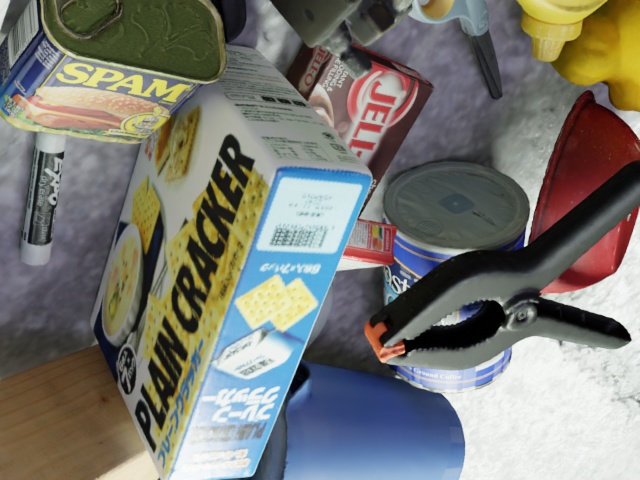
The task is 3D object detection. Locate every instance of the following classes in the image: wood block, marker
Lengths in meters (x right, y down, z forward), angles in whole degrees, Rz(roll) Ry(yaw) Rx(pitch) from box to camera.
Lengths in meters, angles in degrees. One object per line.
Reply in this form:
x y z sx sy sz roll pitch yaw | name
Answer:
-0.177 0.141 0.642 0.091 0.090 0.205 -56 166 20 | wood block
-0.162 -0.039 0.632 0.020 0.020 0.121 -3 124 -30 | marker

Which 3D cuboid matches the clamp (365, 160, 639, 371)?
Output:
0.134 0.045 0.719 0.210 0.036 0.164 -22 133 -8 | clamp

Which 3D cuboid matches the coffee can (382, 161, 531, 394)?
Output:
0.096 0.028 0.785 0.102 0.103 0.140 -18 131 -19 | coffee can

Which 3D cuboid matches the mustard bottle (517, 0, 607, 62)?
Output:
0.160 -0.203 0.677 0.096 0.058 0.192 -12 129 -21 | mustard bottle

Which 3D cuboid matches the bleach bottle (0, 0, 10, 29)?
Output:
-0.193 -0.072 0.513 0.068 0.102 0.251 17 128 -15 | bleach bottle

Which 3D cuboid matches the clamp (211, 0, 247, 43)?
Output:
-0.076 -0.184 0.560 0.120 0.039 0.172 -6 129 -34 | clamp

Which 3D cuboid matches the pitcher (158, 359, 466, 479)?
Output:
-0.005 0.161 0.799 0.242 0.149 0.145 13 78 -49 | pitcher

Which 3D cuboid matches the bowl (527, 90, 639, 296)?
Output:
0.202 -0.026 0.784 0.161 0.055 0.162 -48 147 -47 | bowl

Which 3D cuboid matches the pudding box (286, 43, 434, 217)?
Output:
0.010 -0.072 0.699 0.089 0.039 0.114 14 116 -39 | pudding box

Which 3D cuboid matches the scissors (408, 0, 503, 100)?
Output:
0.088 -0.135 0.679 0.096 0.016 0.202 -48 148 -25 | scissors

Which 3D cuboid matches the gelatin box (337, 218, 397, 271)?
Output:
-0.005 0.001 0.716 0.073 0.089 0.030 11 79 -36 | gelatin box

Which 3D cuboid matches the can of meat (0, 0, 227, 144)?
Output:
-0.115 -0.095 0.567 0.101 0.057 0.084 6 154 -35 | can of meat
